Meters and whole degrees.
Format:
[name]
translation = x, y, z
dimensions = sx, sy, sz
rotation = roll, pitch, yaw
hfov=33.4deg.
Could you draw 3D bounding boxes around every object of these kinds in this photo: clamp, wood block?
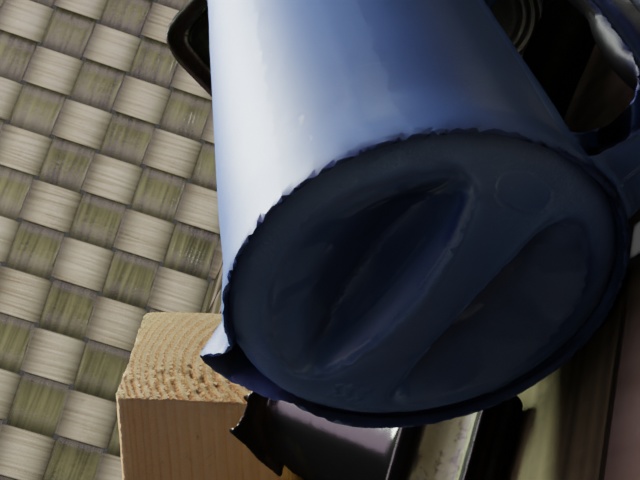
[clamp]
translation = 0.081, -0.042, 0.480
dimensions = 0.120, 0.039, 0.171
rotation = 173, 115, -80
[wood block]
translation = -0.057, 0.152, 0.606
dimensions = 0.090, 0.091, 0.206
rotation = -86, -3, -64

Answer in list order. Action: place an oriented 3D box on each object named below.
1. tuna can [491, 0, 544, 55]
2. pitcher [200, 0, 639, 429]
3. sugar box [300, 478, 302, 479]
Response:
[tuna can]
translation = 0.073, -0.125, 0.553
dimensions = 0.086, 0.086, 0.033
rotation = 117, 170, -51
[pitcher]
translation = 0.026, -0.062, 0.421
dimensions = 0.243, 0.149, 0.145
rotation = -103, 22, -46
[sugar box]
translation = -0.059, 0.178, 0.776
dimensions = 0.176, 0.093, 0.048
rotation = -160, 86, -82
